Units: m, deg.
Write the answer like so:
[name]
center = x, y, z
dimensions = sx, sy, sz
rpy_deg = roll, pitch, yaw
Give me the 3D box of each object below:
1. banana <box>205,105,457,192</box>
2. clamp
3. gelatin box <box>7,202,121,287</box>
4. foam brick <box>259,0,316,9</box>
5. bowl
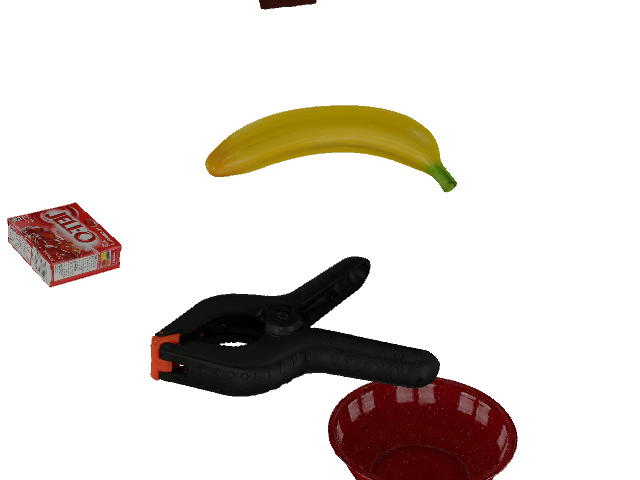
[banana]
center = 0.009, -0.077, 0.838
dimensions = 0.197, 0.069, 0.037
rpy_deg = 2, -41, -7
[clamp]
center = -0.022, 0.053, 0.666
dimensions = 0.171, 0.039, 0.120
rpy_deg = -1, 28, -14
[gelatin box]
center = -0.240, 0.002, 0.997
dimensions = 0.073, 0.030, 0.089
rpy_deg = -16, 40, -37
[foam brick]
center = -0.033, -0.253, 0.949
dimensions = 0.053, 0.051, 0.078
rpy_deg = -5, -41, 8
[bowl]
center = 0.087, 0.184, 0.925
dimensions = 0.162, 0.055, 0.162
rpy_deg = 0, 28, 0
